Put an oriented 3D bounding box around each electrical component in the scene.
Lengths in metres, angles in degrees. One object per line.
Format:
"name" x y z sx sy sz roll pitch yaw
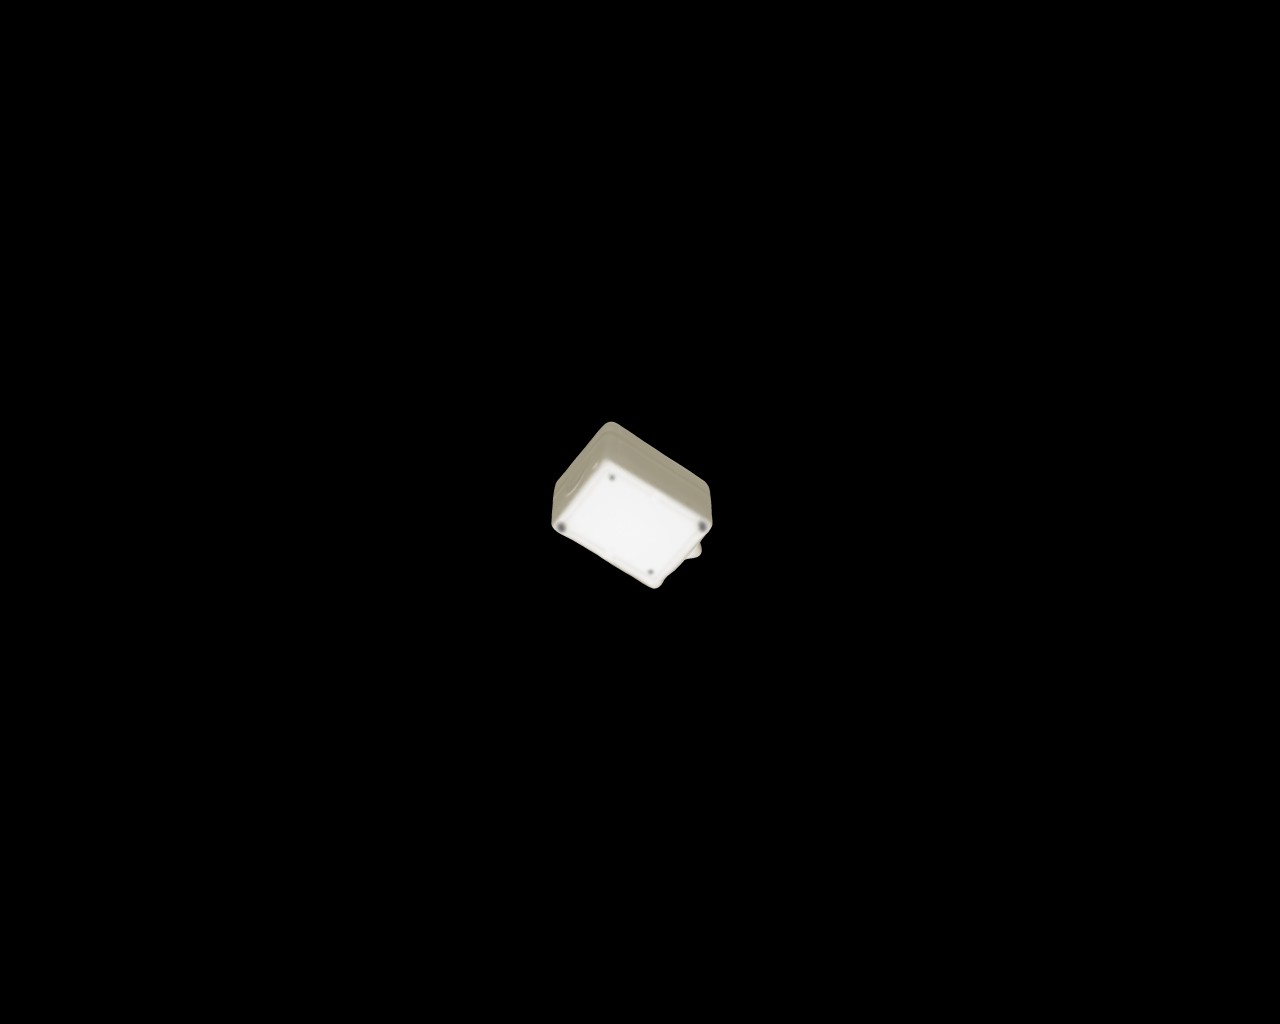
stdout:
"electrical component" 0.001 -0.003 0.650 0.096 0.061 0.061 32 26 -18
